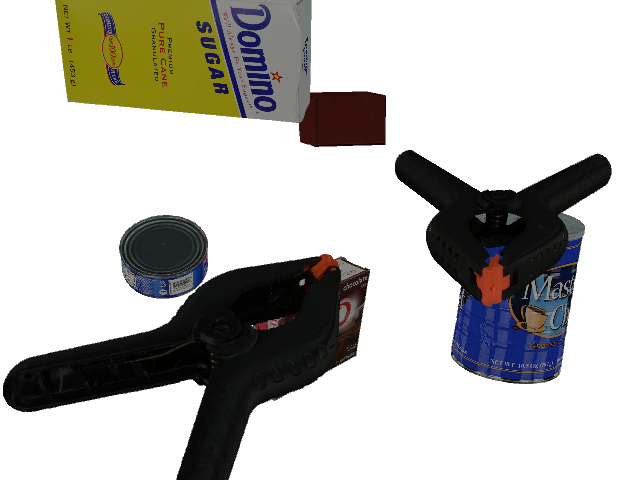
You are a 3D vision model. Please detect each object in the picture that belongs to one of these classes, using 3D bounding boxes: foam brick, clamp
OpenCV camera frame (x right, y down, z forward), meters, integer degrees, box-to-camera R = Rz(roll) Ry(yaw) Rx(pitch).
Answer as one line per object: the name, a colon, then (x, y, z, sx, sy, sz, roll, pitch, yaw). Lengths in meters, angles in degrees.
foam brick: (0.022, -0.123, 1.080, 0.078, 0.051, 0.053, -3, 13, -20)
clamp: (-0.042, 0.060, 0.486, 0.171, 0.039, 0.120, -28, 51, -32)
clamp: (0.116, -0.019, 0.757, 0.165, 0.036, 0.209, 4, 28, 17)

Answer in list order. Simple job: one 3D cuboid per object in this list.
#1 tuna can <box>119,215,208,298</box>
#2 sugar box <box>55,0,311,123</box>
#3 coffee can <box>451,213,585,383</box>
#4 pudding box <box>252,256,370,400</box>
tuna can: (-0.152, 0.016, 1.045, 0.086, 0.034, 0.086, 2, 44, -2)
sugar box: (-0.096, -0.139, 0.762, 0.176, 0.093, 0.048, 7, 34, 10)
coffee can: (0.179, 0.046, 0.977, 0.103, 0.140, 0.103, 5, 16, -2)
pudding box: (-0.010, 0.072, 0.906, 0.039, 0.090, 0.113, 27, 32, 31)
